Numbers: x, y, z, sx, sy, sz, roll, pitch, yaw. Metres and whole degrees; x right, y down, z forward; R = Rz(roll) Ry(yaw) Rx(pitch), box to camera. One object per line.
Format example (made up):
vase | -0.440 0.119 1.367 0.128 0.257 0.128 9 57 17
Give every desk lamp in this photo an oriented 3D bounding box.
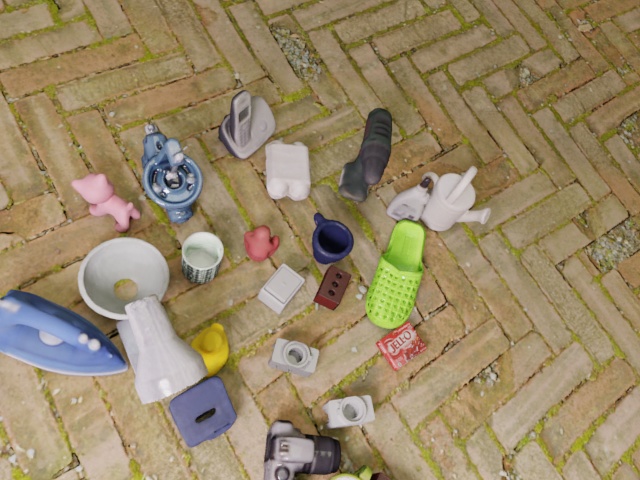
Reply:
desk lamp | -0.290 0.193 1.016 0.118 0.213 0.203 -23 73 -24

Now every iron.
iron | -0.465 0.166 1.019 0.258 0.141 0.119 23 61 -5

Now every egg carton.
egg carton | -0.074 -0.162 1.328 0.107 0.069 0.150 2 65 -15

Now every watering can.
watering can | 0.320 -0.103 1.344 0.173 0.194 0.101 21 62 -6

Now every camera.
camera | -0.031 0.410 1.053 0.137 0.100 0.143 9 63 -12

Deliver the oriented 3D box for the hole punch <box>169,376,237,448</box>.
hole punch | -0.211 0.316 1.051 0.109 0.091 0.101 -26 75 -25

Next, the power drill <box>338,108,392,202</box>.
power drill | 0.109 -0.178 1.310 0.076 0.208 0.229 16 62 -8

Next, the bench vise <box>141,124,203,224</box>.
bench vise | -0.322 -0.158 1.168 0.122 0.219 0.207 -39 80 -27

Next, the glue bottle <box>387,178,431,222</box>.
glue bottle | 0.217 -0.096 1.322 0.078 0.173 0.037 25 61 -3

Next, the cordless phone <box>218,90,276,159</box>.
cordless phone | -0.157 -0.284 1.295 0.094 0.185 0.148 37 61 3

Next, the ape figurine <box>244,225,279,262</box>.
ape figurine | -0.125 0.000 1.224 0.078 0.092 0.076 27 61 -2

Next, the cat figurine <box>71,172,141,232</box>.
cat figurine | -0.431 -0.088 1.162 0.128 0.117 0.067 30 61 -1

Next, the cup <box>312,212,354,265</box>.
cup | 0.012 0.005 1.260 0.092 0.095 0.117 -26 75 -25

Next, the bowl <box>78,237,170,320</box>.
bowl | -0.380 0.083 1.120 0.168 0.074 0.167 6 64 -13

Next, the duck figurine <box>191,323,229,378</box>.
duck figurine | -0.212 0.209 1.104 0.077 0.086 0.104 20 62 -6
